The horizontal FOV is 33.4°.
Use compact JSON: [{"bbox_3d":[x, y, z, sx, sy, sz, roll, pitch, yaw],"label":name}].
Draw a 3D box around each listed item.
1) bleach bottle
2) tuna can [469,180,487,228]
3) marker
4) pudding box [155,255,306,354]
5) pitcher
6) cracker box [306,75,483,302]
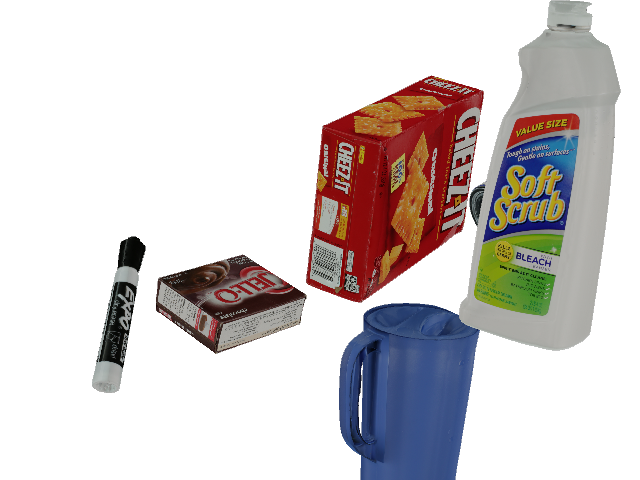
[{"bbox_3d":[0.165,-0.051,0.795,0.103,0.251,0.067,16,21,38],"label":"bleach bottle"},{"bbox_3d":[0.210,-0.031,1.220,0.033,0.086,0.086,-30,12,-22],"label":"tuna can"},{"bbox_3d":[-0.141,0.049,0.754,0.020,0.121,0.020,3,-34,2],"label":"marker"},{"bbox_3d":[-0.083,0.057,0.996,0.090,0.039,0.113,29,32,35],"label":"pudding box"},{"bbox_3d":[0.099,0.202,1.233,0.149,0.243,0.145,6,13,7],"label":"pitcher"},{"bbox_3d":[0.077,-0.055,1.041,0.072,0.164,0.213,21,30,28],"label":"cracker box"}]
